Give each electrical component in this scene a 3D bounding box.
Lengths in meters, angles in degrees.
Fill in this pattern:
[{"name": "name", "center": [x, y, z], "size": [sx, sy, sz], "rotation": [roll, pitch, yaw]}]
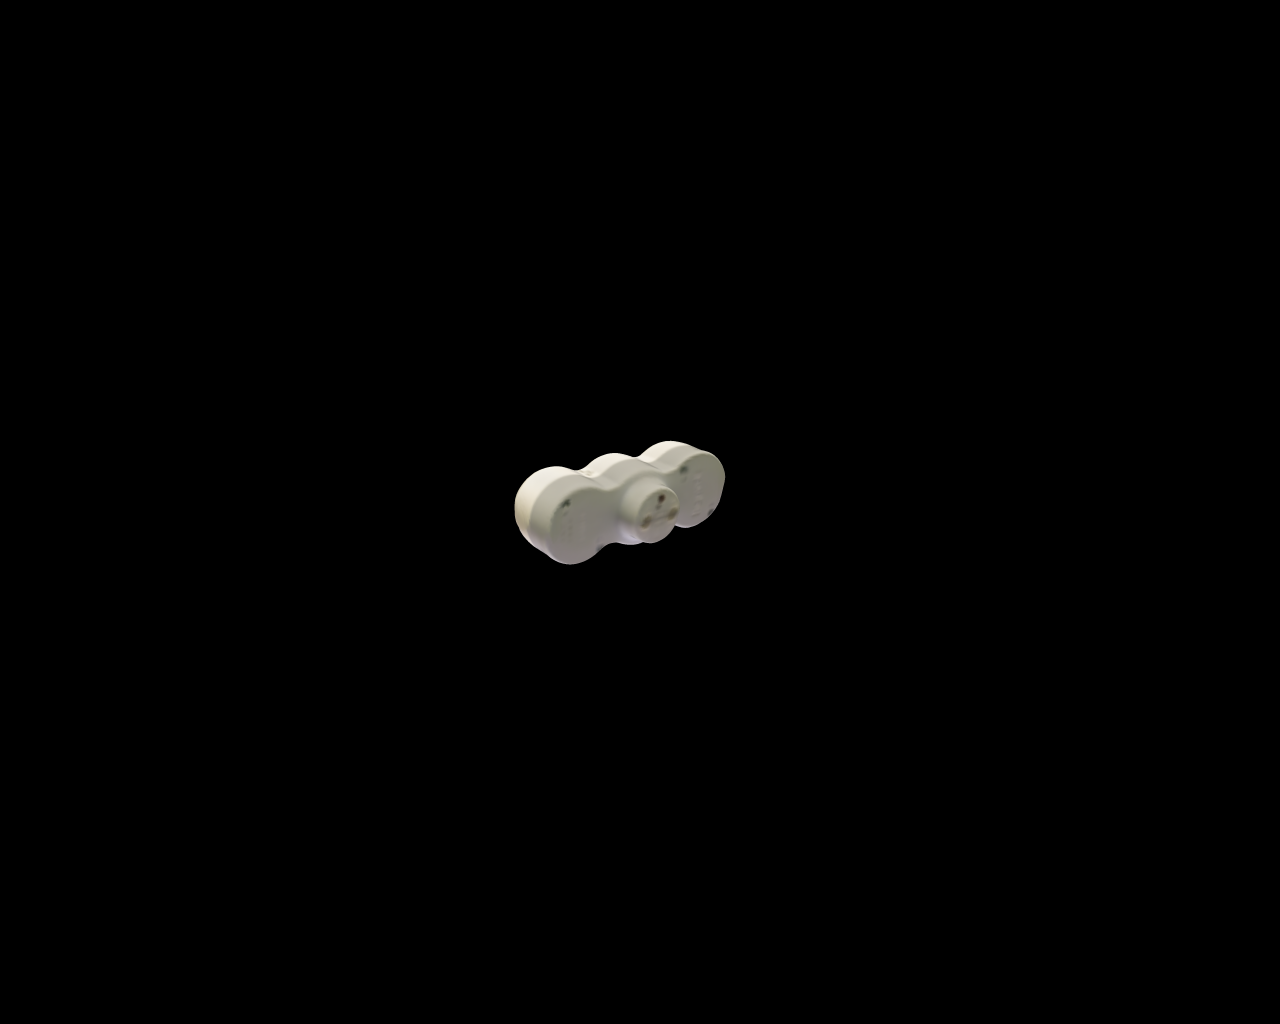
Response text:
[{"name": "electrical component", "center": [0.001, -0.003, 0.650], "size": [0.138, 0.052, 0.074], "rotation": [-16, 27, -34]}]
